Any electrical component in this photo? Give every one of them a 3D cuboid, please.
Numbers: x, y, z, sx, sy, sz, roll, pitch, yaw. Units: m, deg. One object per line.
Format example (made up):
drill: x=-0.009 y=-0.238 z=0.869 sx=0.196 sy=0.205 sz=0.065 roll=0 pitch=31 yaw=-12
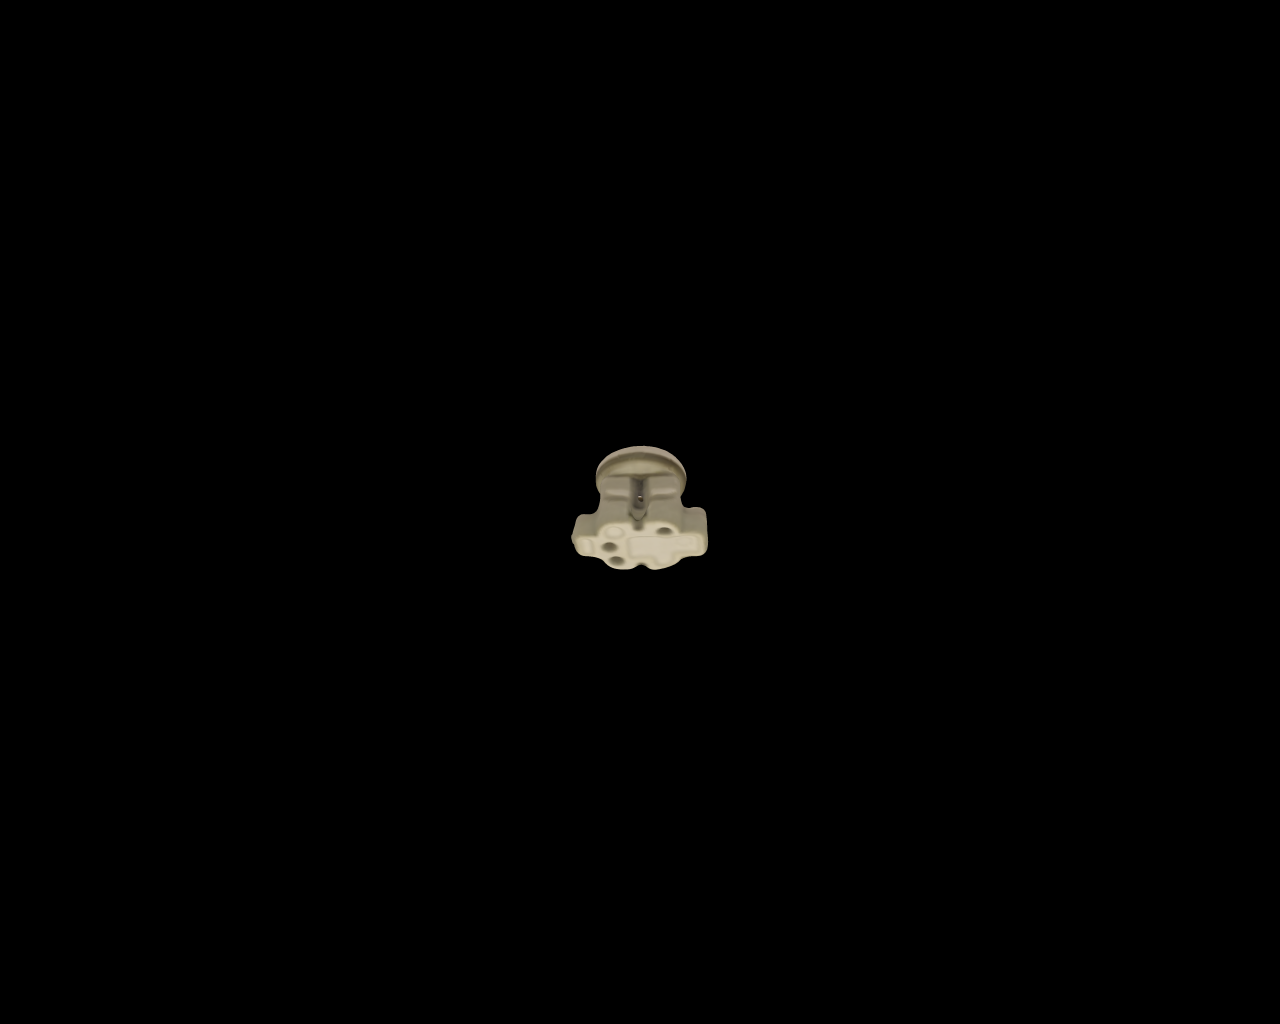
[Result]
electrical component: x=0.001 y=-0.003 z=0.650 sx=0.078 sy=0.057 sz=0.058 roll=-2 pitch=-36 yaw=2
